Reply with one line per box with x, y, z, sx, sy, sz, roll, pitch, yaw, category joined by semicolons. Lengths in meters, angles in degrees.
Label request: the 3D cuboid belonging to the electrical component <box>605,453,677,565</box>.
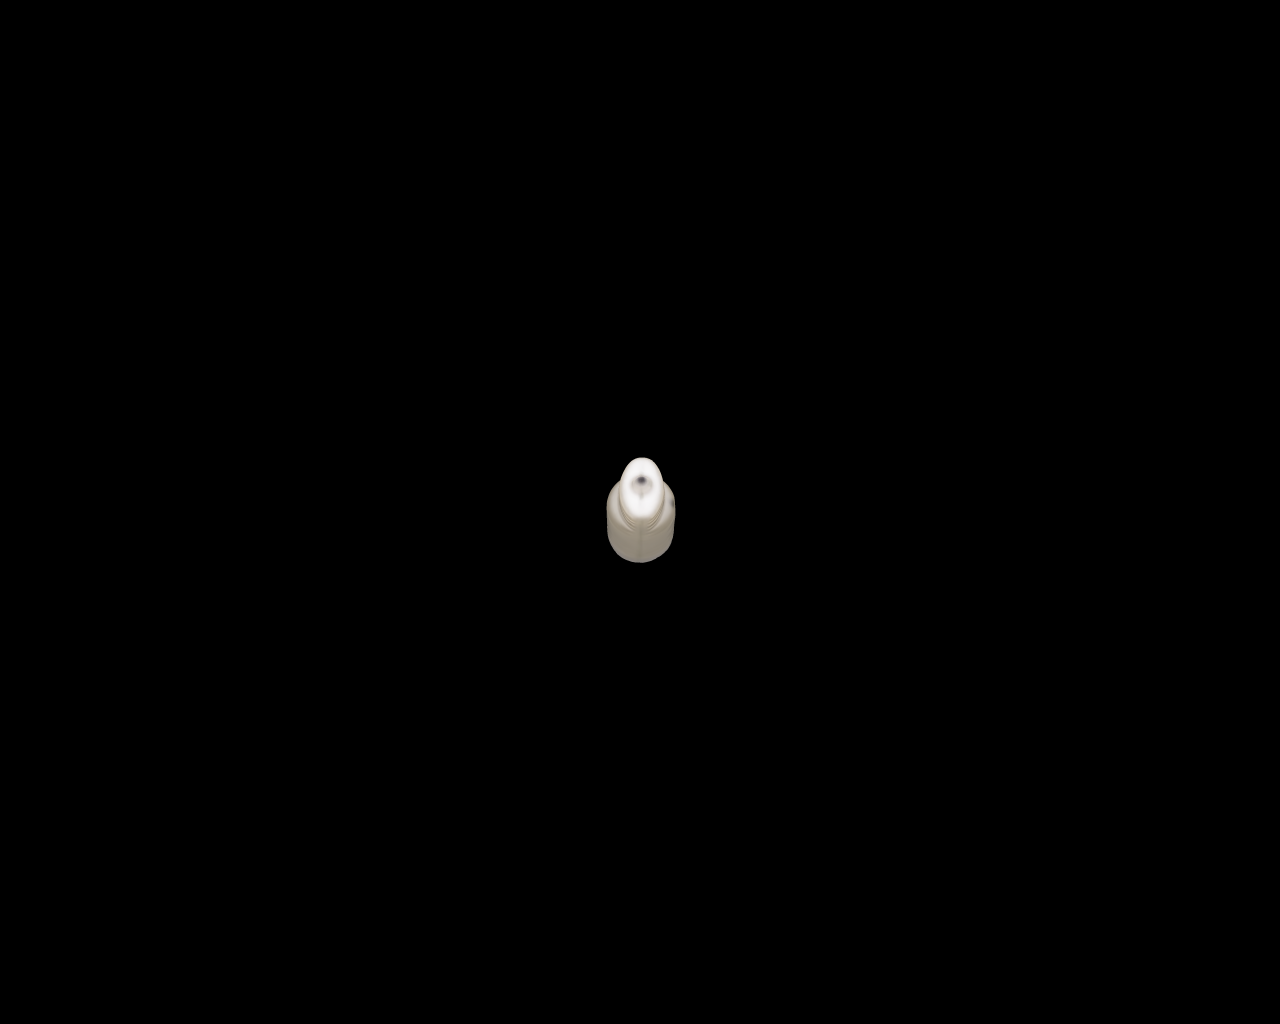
0.001;-0.003;0.650;0.043;0.043;0.080;0;-25;0;electrical component
